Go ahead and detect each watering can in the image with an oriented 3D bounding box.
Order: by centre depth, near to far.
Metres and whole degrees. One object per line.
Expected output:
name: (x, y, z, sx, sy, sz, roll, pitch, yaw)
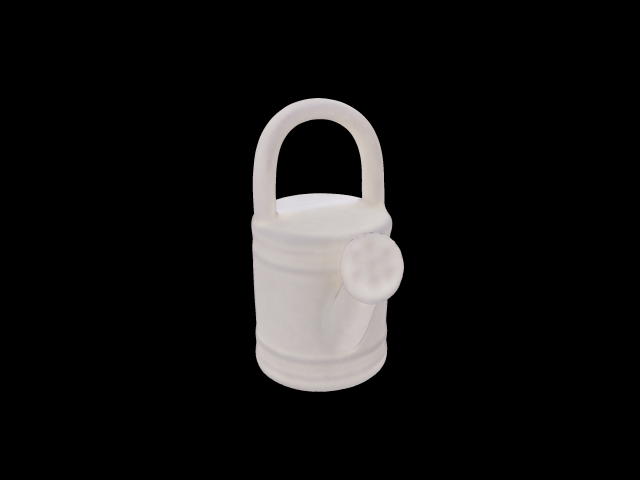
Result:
watering can: (0.006, 0.001, 0.401, 0.101, 0.194, 0.172, -18, 28, -38)
